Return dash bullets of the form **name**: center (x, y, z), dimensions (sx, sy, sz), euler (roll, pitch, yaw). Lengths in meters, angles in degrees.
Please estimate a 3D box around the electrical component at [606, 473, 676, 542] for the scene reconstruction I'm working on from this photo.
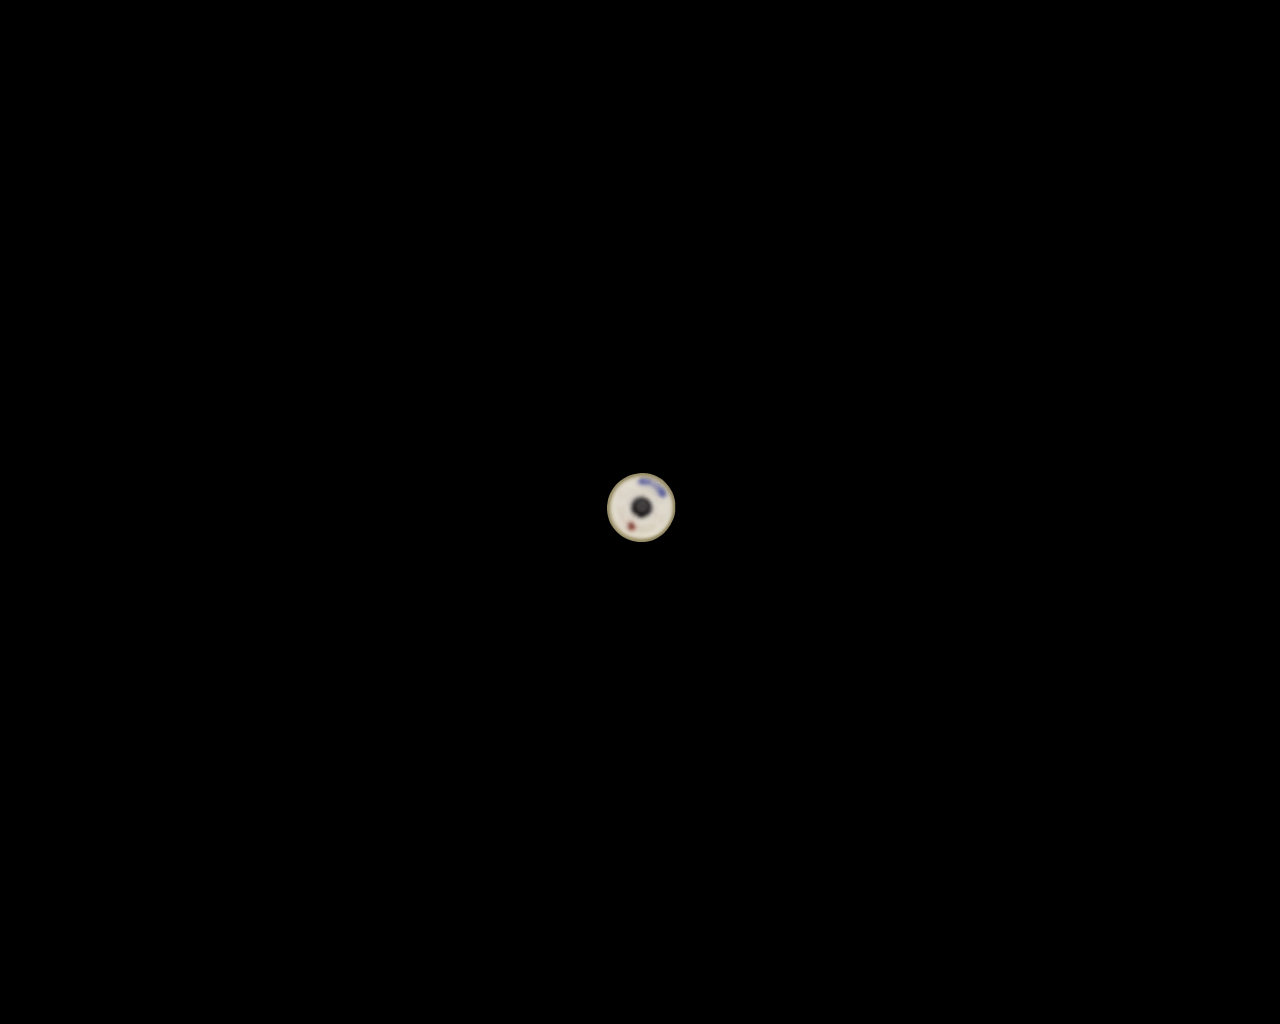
- **electrical component**: center (0.001, -0.003, 0.650), dimensions (0.040, 0.040, 0.078), euler (0, 0, 0)
